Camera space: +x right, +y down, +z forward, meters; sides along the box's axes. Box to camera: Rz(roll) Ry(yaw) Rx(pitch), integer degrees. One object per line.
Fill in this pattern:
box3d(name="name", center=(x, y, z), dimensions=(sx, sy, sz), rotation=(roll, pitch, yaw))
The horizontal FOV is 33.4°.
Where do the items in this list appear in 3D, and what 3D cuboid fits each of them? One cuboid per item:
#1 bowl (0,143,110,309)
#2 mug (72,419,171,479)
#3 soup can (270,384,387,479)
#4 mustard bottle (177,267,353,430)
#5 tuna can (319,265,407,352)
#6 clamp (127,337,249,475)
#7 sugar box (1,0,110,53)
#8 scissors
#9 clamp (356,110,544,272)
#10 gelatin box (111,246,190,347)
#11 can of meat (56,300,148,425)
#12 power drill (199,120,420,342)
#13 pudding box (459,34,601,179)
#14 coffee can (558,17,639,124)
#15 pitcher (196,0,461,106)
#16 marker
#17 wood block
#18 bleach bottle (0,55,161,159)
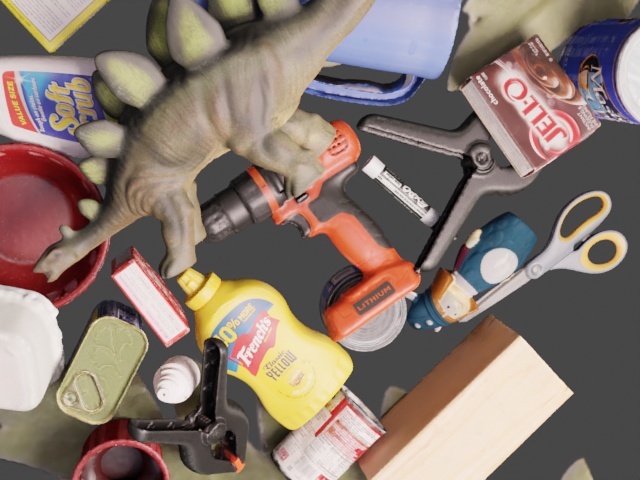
box3d(name="bowl", center=(-0.278, -0.014, 0.998), dimensions=(0.162, 0.055, 0.162), rotation=(-2, 103, -9))
box3d(name="mug", center=(-0.184, 0.232, 1.047), dimensions=(0.117, 0.081, 0.093), rotation=(32, 93, -14))
box3d(name="soup can", center=(0.008, 0.205, 1.082), dimensions=(0.102, 0.068, 0.068), rotation=(-45, 104, 1))
box3d(name="mustard bottle", center=(-0.065, 0.095, 1.055), dimensions=(0.191, 0.058, 0.096), rotation=(43, 95, -14))
box3d(name="tuna can", center=(0.044, 0.069, 1.081), dimensions=(0.086, 0.034, 0.086), rotation=(-2, 101, -9))
box3d(name="clamp", center=(-0.107, 0.169, 1.033), dimensions=(0.120, 0.039, 0.171), rotation=(-47, 145, -8))
box3d(name="sugar box", center=(-0.213, -0.263, 0.972), dimensions=(0.176, 0.048, 0.093), rotation=(-43, 104, -4))
box3d(name="scissors", center=(0.242, 0.037, 1.119), dimensions=(0.096, 0.016, 0.202), rotation=(40, 92, -14))
box3d(name="clamp", center=(0.146, -0.086, 1.061), dimensions=(0.210, 0.036, 0.164), rotation=(-30, 97, -12))
box3d(name="gelatin box", center=(-0.162, 0.053, 1.023), dimensions=(0.030, 0.073, 0.089), rotation=(-37, 104, -2))
box3d(name="can of meat", center=(-0.208, 0.113, 1.020), dimensions=(0.057, 0.084, 0.102), rotation=(26, 95, -14))
box3d(name="power drill", center=(-0.007, 0.001, 1.025), dimensions=(0.184, 0.057, 0.187), rotation=(-33, 88, -7))
box3d(name="pudding box", center=(0.204, -0.130, 1.040), dimensions=(0.090, 0.039, 0.113), rotation=(-34, 85, -19))
box3d(name="coffee can", center=(0.304, -0.163, 1.029), dimensions=(0.102, 0.140, 0.103), rotation=(-2, 101, -10))
box3d(name="pitcher", center=(0.001, -0.217, 0.982), dimensions=(0.242, 0.145, 0.149), rotation=(5, 83, -7))
box3d(name="marker", center=(0.092, -0.039, 1.074), dimensions=(0.121, 0.020, 0.020), rotation=(40, 91, -11))
box3d(name="wood block", center=(0.142, 0.187, 1.091), dimensions=(0.206, 0.091, 0.090), rotation=(-44, 105, 0))
box3d(name="bleach bottle", center=(-0.238, -0.118, 0.986), dimensions=(0.250, 0.068, 0.102), rotation=(2, 101, -8))
